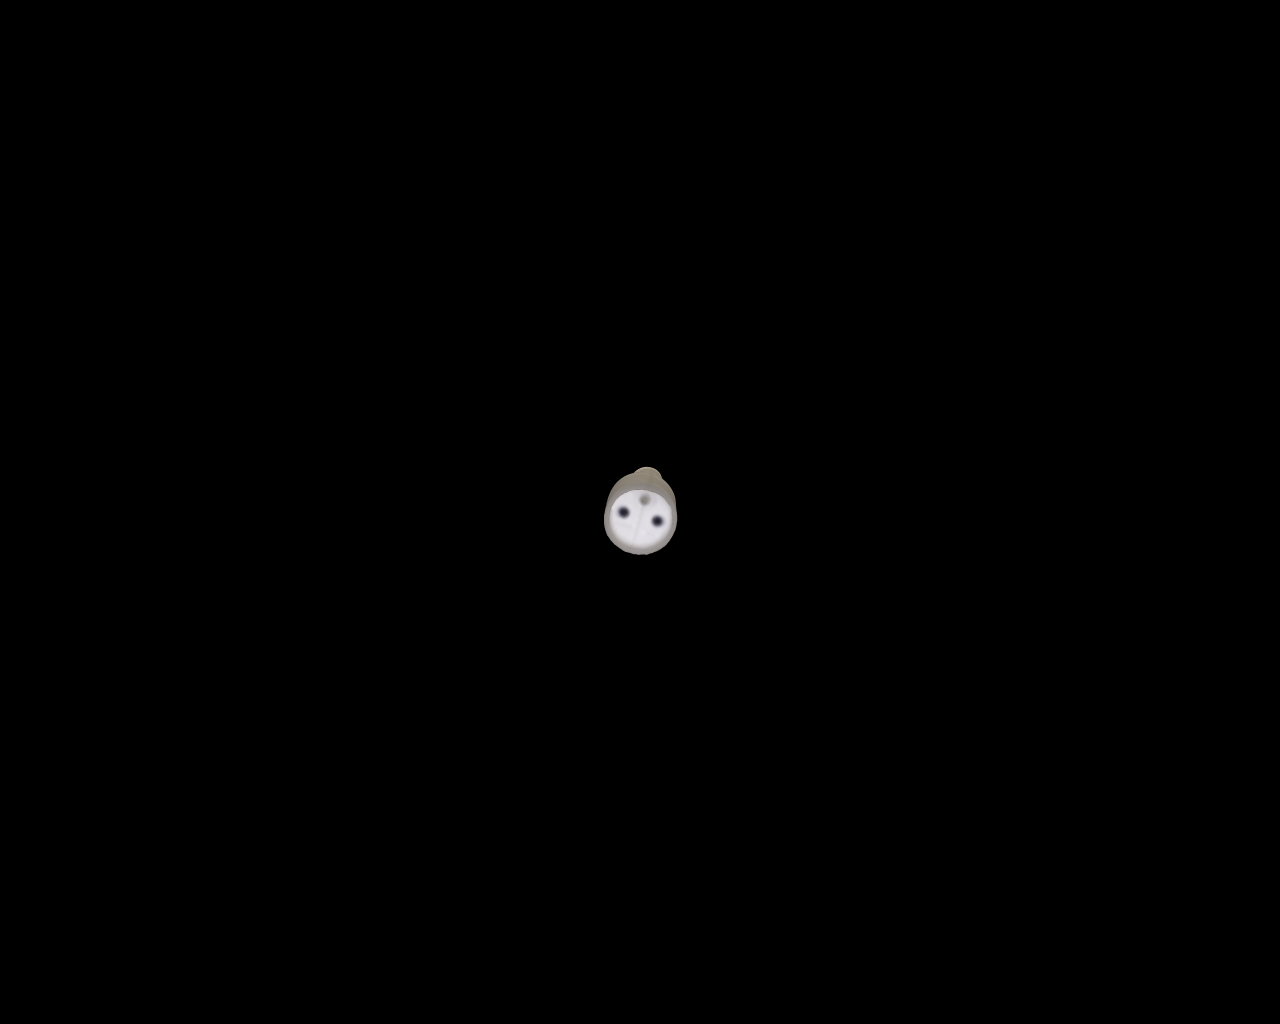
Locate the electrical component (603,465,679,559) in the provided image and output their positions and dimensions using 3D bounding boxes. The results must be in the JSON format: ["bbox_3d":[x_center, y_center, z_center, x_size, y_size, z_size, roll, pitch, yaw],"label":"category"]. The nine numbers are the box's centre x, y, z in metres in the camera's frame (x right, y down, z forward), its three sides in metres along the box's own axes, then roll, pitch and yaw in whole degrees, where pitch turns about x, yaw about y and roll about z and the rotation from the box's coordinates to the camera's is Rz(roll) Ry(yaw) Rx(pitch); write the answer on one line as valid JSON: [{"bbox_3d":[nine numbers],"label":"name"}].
[{"bbox_3d":[0.001,-0.003,0.650,0.043,0.043,0.081,0,12,0],"label":"electrical component"}]
